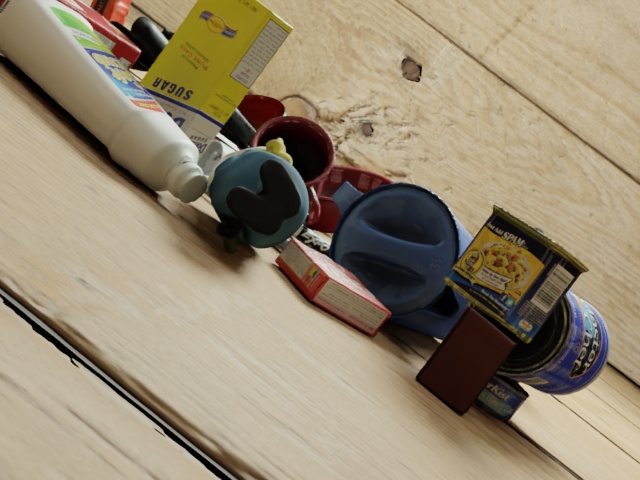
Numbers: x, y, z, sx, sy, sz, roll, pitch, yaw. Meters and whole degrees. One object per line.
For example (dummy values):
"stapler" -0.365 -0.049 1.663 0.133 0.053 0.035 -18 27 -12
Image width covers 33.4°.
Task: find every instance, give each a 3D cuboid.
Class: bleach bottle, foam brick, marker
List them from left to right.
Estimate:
"bleach bottle" -0.175 -0.114 0.903 0.251 0.068 0.102 43 9 28
"marker" -0.008 0.001 1.165 0.121 0.020 0.020 36 7 -8
"foam brick" 0.128 0.103 0.919 0.051 0.078 0.053 37 6 14

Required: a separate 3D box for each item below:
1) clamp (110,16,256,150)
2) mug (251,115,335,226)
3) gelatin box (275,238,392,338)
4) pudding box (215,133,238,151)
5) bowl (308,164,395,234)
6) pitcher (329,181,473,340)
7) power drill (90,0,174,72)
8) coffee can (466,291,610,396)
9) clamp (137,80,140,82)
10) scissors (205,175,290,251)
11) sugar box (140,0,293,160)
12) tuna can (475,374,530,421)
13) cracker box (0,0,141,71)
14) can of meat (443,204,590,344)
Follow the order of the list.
"clamp" -0.142 -0.167 1.148 0.210 0.036 0.165 41 -6 -16
"mug" -0.029 -0.068 1.183 0.117 0.093 0.081 61 -20 22
"gelatin box" 0.012 0.041 0.942 0.089 0.030 0.073 31 9 -38
"pudding box" -0.114 -0.103 1.251 0.090 0.039 0.113 40 10 12
"bowl" 0.016 -0.047 1.306 0.162 0.055 0.162 6 19 -2
"pitcher" 0.108 0.029 1.119 0.145 0.149 0.242 -3 -15 23
"power drill" -0.207 -0.271 1.376 0.188 0.184 0.057 29 4 17
"coffee can" 0.210 0.090 1.021 0.103 0.103 0.140 41 8 31
"clamp" -0.194 -0.149 1.144 0.120 0.039 0.172 34 7 -43
"scissors" -0.034 0.001 1.043 0.202 0.016 0.096 37 7 -1
"sugar box" -0.113 -0.156 1.010 0.093 0.176 0.048 41 6 37
"tuna can" 0.159 0.137 1.037 0.086 0.034 0.086 37 6 -5
"cracker box" -0.300 -0.234 1.035 0.213 0.072 0.164 29 9 -46
"can of meat" 0.169 0.030 0.934 0.057 0.084 0.102 33 4 -43
